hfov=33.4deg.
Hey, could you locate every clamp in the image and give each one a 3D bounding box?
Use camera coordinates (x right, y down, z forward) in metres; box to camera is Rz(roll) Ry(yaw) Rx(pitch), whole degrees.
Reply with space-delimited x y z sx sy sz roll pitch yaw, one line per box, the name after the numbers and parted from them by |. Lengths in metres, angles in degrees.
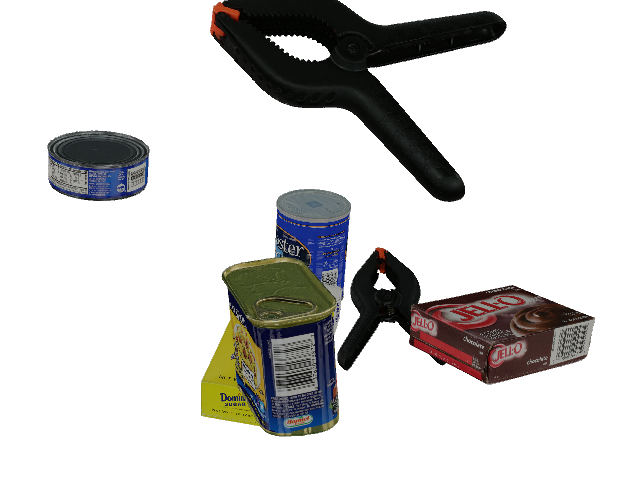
0.023 -0.115 0.742 0.210 0.164 0.036 12 -31 -4 | clamp
0.085 0.078 1.193 0.120 0.171 0.039 7 -42 1 | clamp

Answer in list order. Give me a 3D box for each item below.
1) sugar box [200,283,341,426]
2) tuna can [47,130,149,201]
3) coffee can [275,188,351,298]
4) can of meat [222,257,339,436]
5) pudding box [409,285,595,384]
-0.041 0.096 0.968 0.093 0.048 0.176 8 34 7 | sugar box
-0.191 -0.065 0.918 0.086 0.034 0.086 5 24 -3 | tuna can
-0.013 0.012 1.489 0.103 0.140 0.103 3 25 -2 | coffee can
-0.025 0.068 0.691 0.057 0.084 0.102 -9 21 -16 | can of meat
0.139 0.070 0.821 0.113 0.039 0.090 -6 19 -35 | pudding box
